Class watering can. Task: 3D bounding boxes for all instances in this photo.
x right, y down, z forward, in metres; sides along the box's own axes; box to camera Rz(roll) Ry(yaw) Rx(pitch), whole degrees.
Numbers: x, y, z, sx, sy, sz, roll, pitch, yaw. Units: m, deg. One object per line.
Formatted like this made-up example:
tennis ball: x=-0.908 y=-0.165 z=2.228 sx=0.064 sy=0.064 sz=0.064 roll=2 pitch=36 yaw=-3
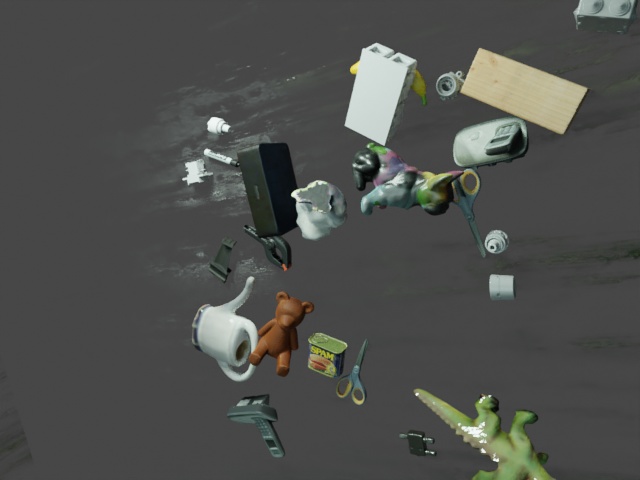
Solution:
watering can: x=-0.266 y=0.244 z=1.495 sx=0.225 sy=0.105 sz=0.343 roll=13 pitch=110 yaw=28

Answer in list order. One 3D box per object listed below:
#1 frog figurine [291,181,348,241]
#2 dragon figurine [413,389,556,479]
frog figurine: x=0.004 y=-0.064 z=1.280 sx=0.138 sy=0.125 sz=0.156 roll=12 pitch=146 yaw=19
dragon figurine: x=0.362 y=0.462 z=1.103 sx=0.411 sy=0.246 sz=0.120 roll=13 pitch=115 yaw=25
